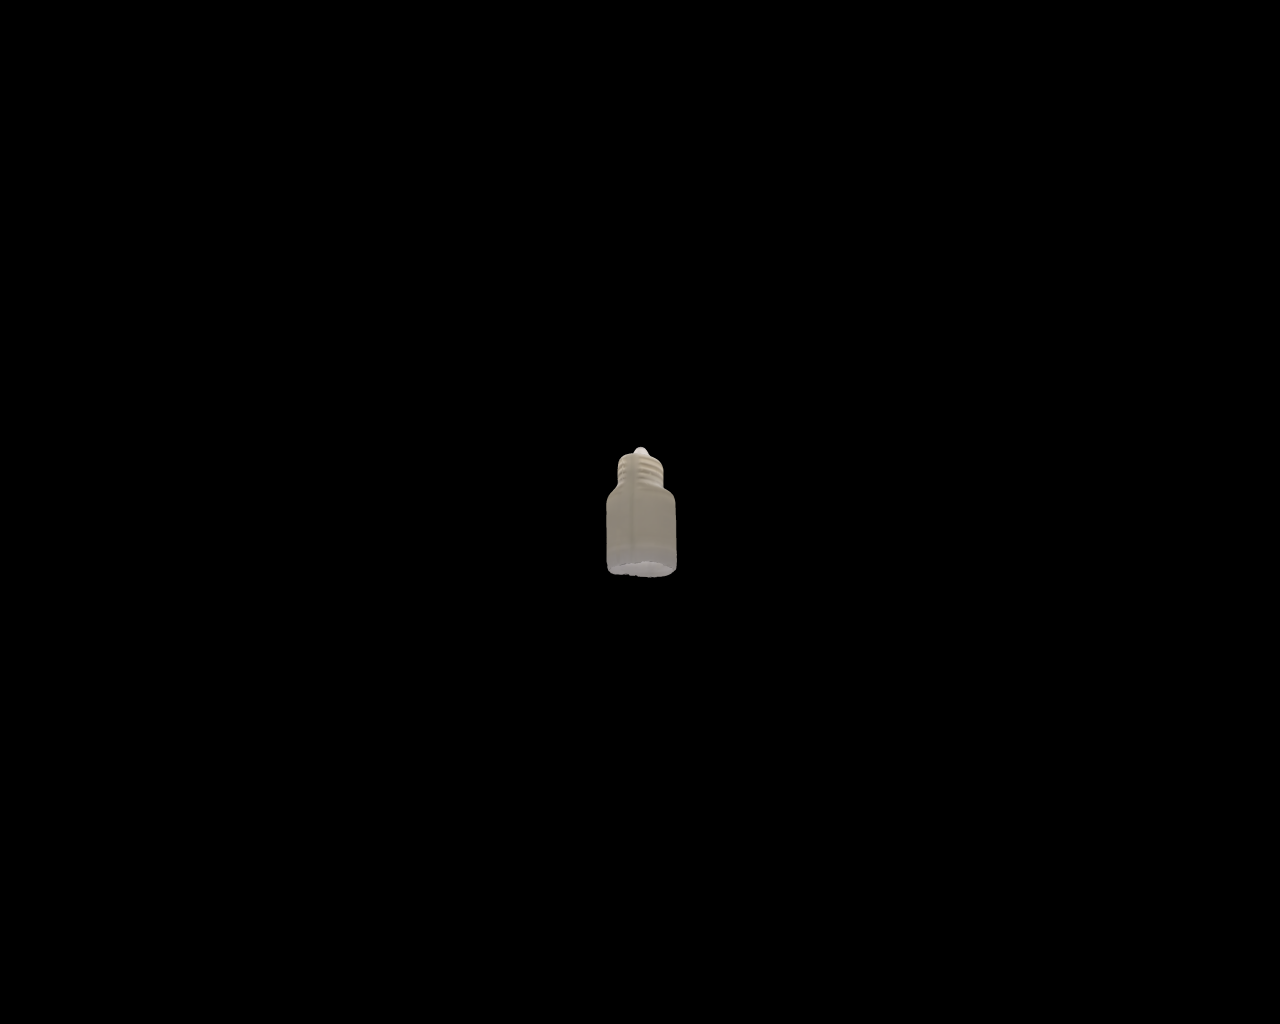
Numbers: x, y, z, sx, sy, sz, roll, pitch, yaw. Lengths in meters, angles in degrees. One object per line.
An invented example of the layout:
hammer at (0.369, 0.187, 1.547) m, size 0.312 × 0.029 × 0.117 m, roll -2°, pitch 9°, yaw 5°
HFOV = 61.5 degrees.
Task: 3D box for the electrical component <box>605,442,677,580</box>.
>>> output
electrical component at (0.001, -0.003, 0.650) m, size 0.043 × 0.081 × 0.043 m, roll 0°, pitch -15°, yaw 0°
